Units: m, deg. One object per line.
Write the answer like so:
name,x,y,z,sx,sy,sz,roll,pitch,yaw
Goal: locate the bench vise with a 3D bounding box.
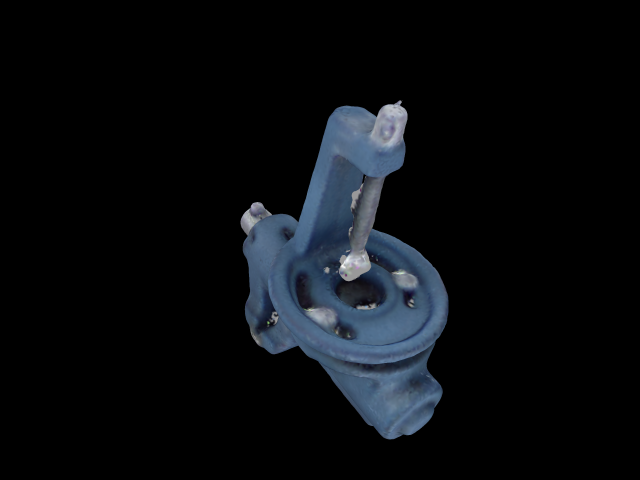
bench vise,-0.004,0.006,0.392,0.206,0.220,0.122,19,34,31
